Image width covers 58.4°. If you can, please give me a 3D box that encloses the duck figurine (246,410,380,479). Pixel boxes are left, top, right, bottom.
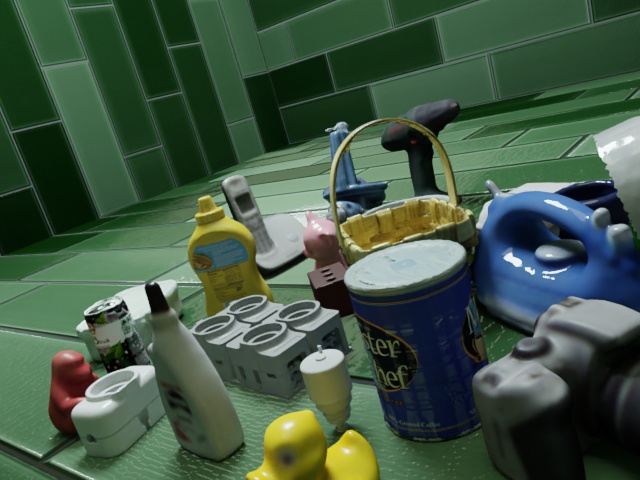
[{"bbox_3d":[-0.008,0.162,0.410,0.105,0.086,0.077,-27,18,-35],"label":"duck figurine"}]

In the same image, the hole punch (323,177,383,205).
[{"bbox_3d":[0.075,-0.081,1.202,0.109,0.091,0.100,-23,17,-26],"label":"hole punch"}]

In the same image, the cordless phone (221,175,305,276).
[{"bbox_3d":[-0.100,-0.039,1.048,0.093,0.185,0.148,-2,20,42],"label":"cordless phone"}]

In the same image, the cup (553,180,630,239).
[{"bbox_3d":[0.319,-0.015,0.697,0.117,0.095,0.092,-2,20,42],"label":"cup"}]

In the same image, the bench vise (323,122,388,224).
[{"bbox_3d":[0.060,-0.096,1.018,0.121,0.220,0.207,-15,15,5],"label":"bench vise"}]

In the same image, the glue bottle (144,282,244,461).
[{"bbox_3d":[-0.127,0.118,0.527,0.077,0.173,0.037,-3,20,40],"label":"glue bottle"}]

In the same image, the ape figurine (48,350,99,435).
[{"bbox_3d":[-0.278,0.170,0.655,0.076,0.092,0.078,-14,15,10],"label":"ape figurine"}]

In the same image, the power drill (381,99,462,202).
[{"bbox_3d":[0.213,-0.167,1.138,0.076,0.208,0.228,-23,17,-26],"label":"power drill"}]

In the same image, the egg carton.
[{"bbox_3d":[0.308,-0.036,0.833,0.151,0.069,0.107,-24,17,-27],"label":"egg carton"}]

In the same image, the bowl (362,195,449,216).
[{"bbox_3d":[0.140,-0.012,0.914,0.167,0.075,0.167,-15,15,4],"label":"bowl"}]

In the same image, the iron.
[{"bbox_3d":[0.247,0.015,0.571,0.119,0.141,0.257,-20,15,-15],"label":"iron"}]

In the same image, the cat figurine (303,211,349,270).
[{"bbox_3d":[0.008,0.003,0.911,0.067,0.118,0.128,-13,15,11],"label":"cat figurine"}]

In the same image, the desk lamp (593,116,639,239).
[{"bbox_3d":[0.326,-0.006,0.423,0.202,0.214,0.118,-9,17,26],"label":"desk lamp"}]

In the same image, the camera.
[{"bbox_3d":[0.196,0.103,0.382,0.143,0.101,0.136,-22,16,-21],"label":"camera"}]
